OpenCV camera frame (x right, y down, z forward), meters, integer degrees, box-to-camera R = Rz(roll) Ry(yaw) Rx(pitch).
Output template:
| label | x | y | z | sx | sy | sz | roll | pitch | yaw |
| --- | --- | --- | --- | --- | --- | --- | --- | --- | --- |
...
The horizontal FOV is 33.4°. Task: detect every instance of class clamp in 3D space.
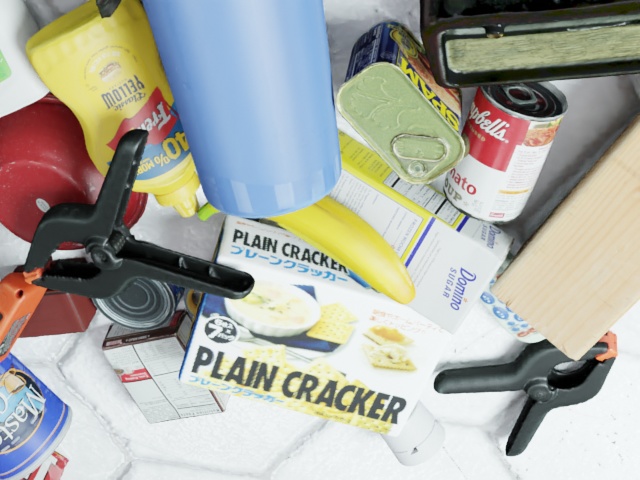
| label | x | y | z | sx | sy | sz | roll | pitch | yaw |
| --- | --- | --- | --- | --- | --- | --- | --- | --- | --- |
| clamp | -0.163 | 0.009 | 0.881 | 0.210 | 0.036 | 0.164 | -24 | 114 | 37 |
| clamp | 0.191 | 0.127 | 0.980 | 0.120 | 0.039 | 0.172 | 32 | 123 | -19 |

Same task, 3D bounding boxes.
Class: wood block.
| label | x | y | z | sx | sy | sz | roll | pitch | yaw |
| --- | --- | --- | --- | --- | --- | --- | --- | --- | --- |
| wood block | 0.234 | -0.016 | 0.815 | 0.091 | 0.090 | 0.206 | 40 | 127 | 6 |

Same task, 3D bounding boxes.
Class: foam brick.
| label | x | y | z | sx | sy | sz | roll | pitch | yaw |
| --- | --- | --- | --- | --- | --- | --- | --- | --- | --- |
| foam brick | -0.255 | 0.055 | 1.014 | 0.078 | 0.053 | 0.051 | -6 | 125 | 18 |

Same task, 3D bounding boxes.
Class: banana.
| label | x | y | z | sx | sy | sz | roll | pitch | yaw |
| --- | --- | --- | --- | --- | --- | --- | --- | --- | --- |
| banana | -0.008 | -0.012 | 0.858 | 0.198 | 0.037 | 0.070 | 24 | 144 | 15 |

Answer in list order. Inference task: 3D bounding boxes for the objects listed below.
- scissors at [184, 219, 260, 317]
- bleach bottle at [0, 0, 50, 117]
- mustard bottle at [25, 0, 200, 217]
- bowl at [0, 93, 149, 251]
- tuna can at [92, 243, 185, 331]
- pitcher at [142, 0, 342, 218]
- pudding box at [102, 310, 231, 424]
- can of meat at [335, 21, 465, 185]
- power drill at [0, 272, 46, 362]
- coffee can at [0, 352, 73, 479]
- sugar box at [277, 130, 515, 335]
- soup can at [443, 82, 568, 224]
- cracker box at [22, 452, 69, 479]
| label | x | y | z | sx | sy | sz | roll | pitch | yaw |
| --- | --- | --- | --- | --- | --- | --- | --- | --- | --- |
| scissors | -0.085 | 0.010 | 0.963 | 0.096 | 0.016 | 0.202 | 0 | 127 | 9 |
| bleach bottle | -0.303 | -0.211 | 0.815 | 0.103 | 0.068 | 0.250 | -18 | 119 | 19 |
| mustard bottle | -0.148 | -0.097 | 0.860 | 0.096 | 0.058 | 0.191 | -32 | 122 | -8 |
| bowl | -0.234 | -0.045 | 0.931 | 0.162 | 0.055 | 0.162 | 6 | 128 | 7 |
| tuna can | -0.171 | 0.043 | 0.998 | 0.086 | 0.033 | 0.086 | 6 | 128 | 8 |
| pitcher | -0.061 | -0.145 | 0.763 | 0.145 | 0.149 | 0.243 | -8 | 120 | 5 |
| pudding box | -0.151 | 0.128 | 1.056 | 0.090 | 0.039 | 0.113 | -13 | 125 | 21 |
| can of meat | 0.063 | -0.105 | 0.799 | 0.058 | 0.084 | 0.102 | -34 | 114 | 28 |
| power drill | -0.342 | 0.018 | 0.960 | 0.187 | 0.057 | 0.184 | 34 | 107 | 5 |
| coffee can | -0.336 | 0.163 | 1.082 | 0.103 | 0.102 | 0.140 | -26 | 117 | 28 |
| sugar box | 0.060 | -0.008 | 0.876 | 0.176 | 0.048 | 0.093 | 31 | 129 | 5 |
| soup can | 0.140 | -0.072 | 0.820 | 0.068 | 0.068 | 0.102 | 16 | 129 | 0 |
| cracker box | -0.374 | 0.278 | 1.107 | 0.164 | 0.213 | 0.072 | 37 | 124 | -16 |
